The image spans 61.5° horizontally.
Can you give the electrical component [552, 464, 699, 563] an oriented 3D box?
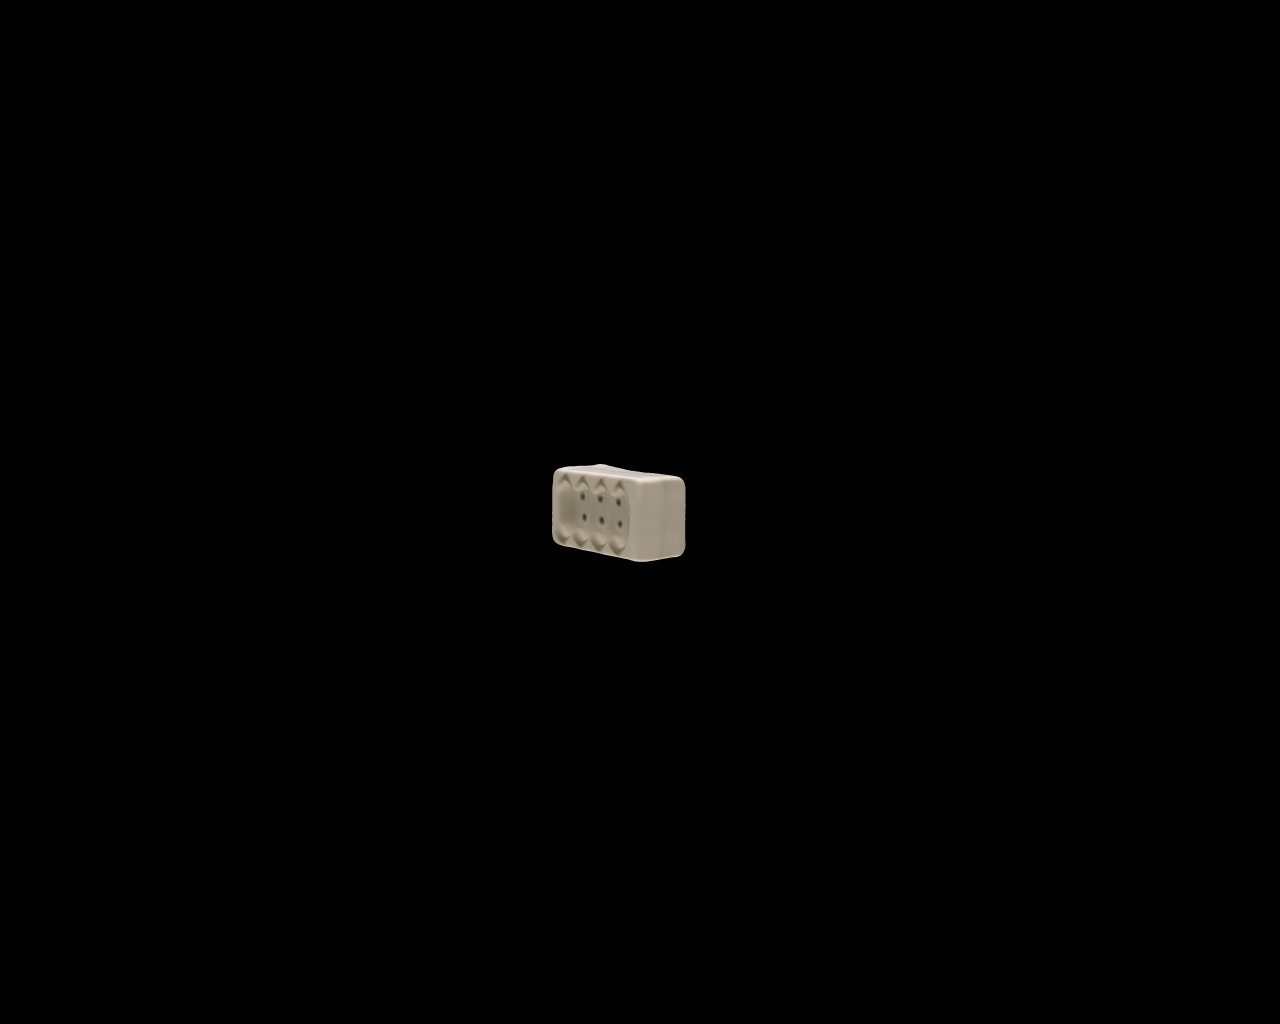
[{"bbox_3d":[0.001,-0.003,0.650,0.076,0.047,0.083,-7,12,-39],"label":"electrical component"}]
